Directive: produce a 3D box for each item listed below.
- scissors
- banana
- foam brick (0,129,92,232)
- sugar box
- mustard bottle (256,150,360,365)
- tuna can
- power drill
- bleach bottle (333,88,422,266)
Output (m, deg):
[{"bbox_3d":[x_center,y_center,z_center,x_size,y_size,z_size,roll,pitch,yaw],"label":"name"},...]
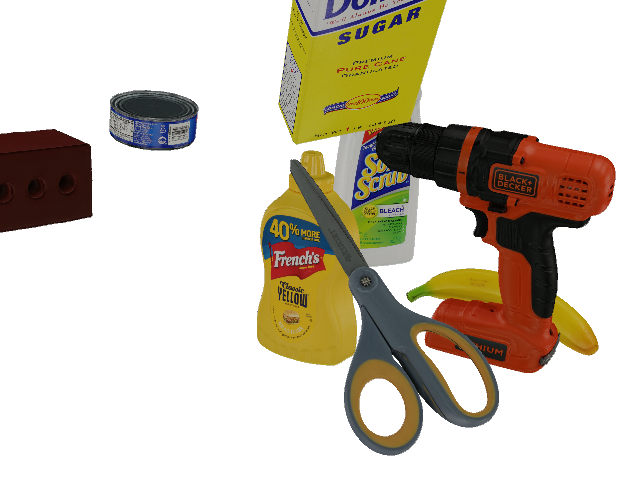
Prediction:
[{"bbox_3d":[0.018,0.044,0.634,0.096,0.202,0.016,-40,-19,-17],"label":"scissors"},{"bbox_3d":[0.189,0.065,1.071,0.198,0.069,0.037,14,-37,26],"label":"banana"},{"bbox_3d":[-0.198,-0.040,0.704,0.078,0.053,0.051,-13,25,-38],"label":"foam brick"},{"bbox_3d":[0.028,-0.138,0.698,0.093,0.048,0.176,-14,-27,-15],"label":"sugar box"},{"bbox_3d":[-0.010,0.013,0.975,0.096,0.192,0.058,14,20,32],"label":"mustard bottle"},{"bbox_3d":[-0.163,-0.118,1.043,0.086,0.034,0.086,7,25,-3],"label":"tuna can"},{"bbox_3d":[0.126,0.002,0.835,0.185,0.188,0.057,14,32,23],"label":"power drill"},{"bbox_3d":[0.058,-0.097,1.165,0.102,0.251,0.068,-4,25,-8],"label":"bleach bottle"}]
